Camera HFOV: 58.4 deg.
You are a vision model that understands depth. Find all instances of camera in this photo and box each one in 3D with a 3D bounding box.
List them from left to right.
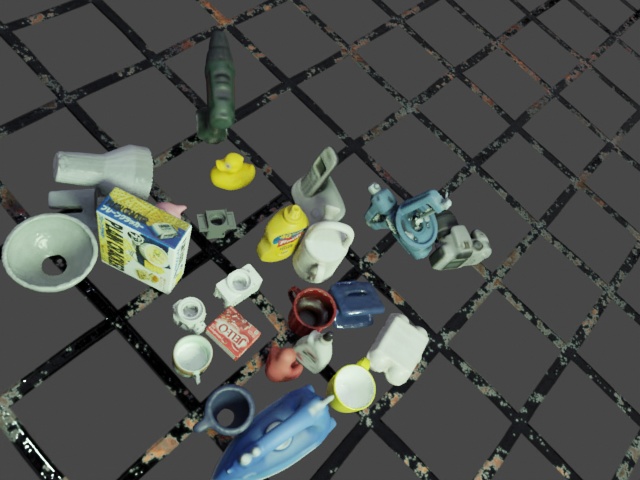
[{"bbox_3d":[0.337,-0.008,1.414,0.143,0.100,0.136,-6,65,-21],"label":"camera"}]

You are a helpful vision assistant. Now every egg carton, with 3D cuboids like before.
[{"bbox_3d":[0.168,0.237,1.244,0.107,0.069,0.150,34,58,2],"label":"egg carton"}]

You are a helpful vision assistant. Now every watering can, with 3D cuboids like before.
[{"bbox_3d":[0.009,0.004,1.243,0.101,0.194,0.172,-5,64,-20],"label":"watering can"}]

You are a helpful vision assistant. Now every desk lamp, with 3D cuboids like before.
[{"bbox_3d":[-0.440,-0.103,1.139,0.204,0.213,0.118,-5,64,-21],"label":"desk lamp"}]

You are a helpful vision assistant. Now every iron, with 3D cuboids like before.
[{"bbox_3d":[-0.082,0.364,1.049,0.259,0.141,0.118,-29,75,-29],"label":"iron"}]

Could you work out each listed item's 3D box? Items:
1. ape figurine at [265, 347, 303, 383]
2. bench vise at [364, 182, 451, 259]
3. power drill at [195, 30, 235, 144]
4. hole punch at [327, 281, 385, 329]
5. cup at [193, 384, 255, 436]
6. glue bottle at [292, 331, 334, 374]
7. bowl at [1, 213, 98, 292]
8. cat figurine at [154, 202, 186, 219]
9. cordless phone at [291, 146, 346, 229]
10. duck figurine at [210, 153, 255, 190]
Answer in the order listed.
[{"bbox_3d":[-0.072,0.244,1.147,0.076,0.092,0.077,-28,74,-29],"label":"ape figurine"},{"bbox_3d":[0.199,-0.063,1.327,0.207,0.219,0.121,27,58,-3],"label":"bench vise"},{"bbox_3d":[-0.242,-0.335,1.333,0.076,0.208,0.229,-1,63,-19],"label":"power drill"},{"bbox_3d":[0.075,0.134,1.256,0.109,0.091,0.101,-3,64,-20],"label":"hole punch"},{"bbox_3d":[-0.183,0.330,1.062,0.118,0.095,0.091,-26,73,-28],"label":"cup"},{"bbox_3d":[-0.004,0.213,1.139,0.078,0.173,0.037,38,58,5],"label":"glue bottle"},{"bbox_3d":[-0.521,0.035,1.119,0.168,0.074,0.167,8,61,-14],"label":"bowl"},{"bbox_3d":[-0.346,-0.043,1.195,0.128,0.117,0.067,4,61,-16],"label":"cat figurine"},{"bbox_3d":[0.011,-0.115,1.313,0.094,0.185,0.147,-20,70,-26],"label":"cordless phone"},{"bbox_3d":[-0.199,-0.168,1.330,0.105,0.086,0.077,-6,65,-21],"label":"duck figurine"}]
